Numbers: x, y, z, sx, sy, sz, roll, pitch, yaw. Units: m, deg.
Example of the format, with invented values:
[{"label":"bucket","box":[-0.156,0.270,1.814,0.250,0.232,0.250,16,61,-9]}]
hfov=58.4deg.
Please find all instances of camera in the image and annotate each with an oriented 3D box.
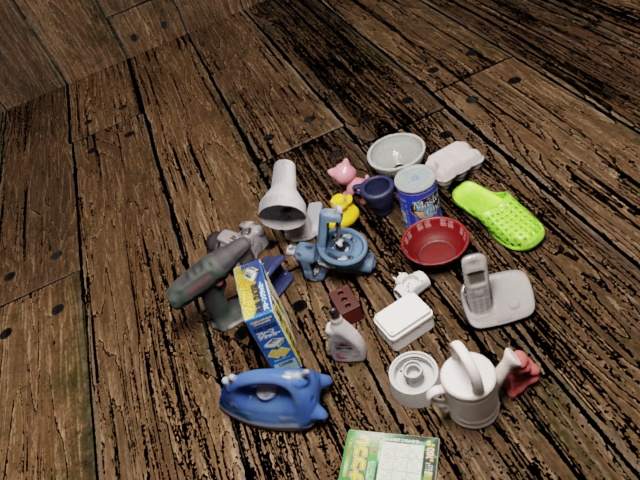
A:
[{"label":"camera","box":[-0.235,0.004,1.546,0.136,0.101,0.143,20,56,35]}]

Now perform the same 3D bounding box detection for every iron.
[{"label":"iron","box":[-0.113,0.306,1.167,0.257,0.142,0.118,-6,45,15]}]

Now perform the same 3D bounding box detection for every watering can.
[{"label":"watering can","box":[0.276,0.250,1.041,0.173,0.194,0.100,-37,45,-17]}]

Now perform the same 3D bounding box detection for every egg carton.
[{"label":"egg carton","box":[0.363,-0.207,1.560,0.150,0.069,0.107,-30,44,-10]}]

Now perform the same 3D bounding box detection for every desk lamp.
[{"label":"desk lamp","box":[-0.077,-0.091,1.500,0.117,0.214,0.203,-7,45,14]}]

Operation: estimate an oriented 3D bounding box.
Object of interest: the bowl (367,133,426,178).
[{"label":"bowl","box":[0.221,-0.228,1.630,0.167,0.075,0.167,-10,44,10]}]

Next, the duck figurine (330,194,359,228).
[{"label":"duck figurine","box":[0.050,-0.083,1.539,0.105,0.086,0.077,-31,44,-11]}]

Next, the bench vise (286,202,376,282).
[{"label":"bench vise","box":[0.014,0.013,1.358,0.207,0.220,0.121,-16,43,5]}]

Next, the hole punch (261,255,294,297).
[{"label":"hole punch","box":[-0.137,0.088,1.433,0.100,0.091,0.109,17,55,33]}]

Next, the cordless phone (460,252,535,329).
[{"label":"cordless phone","box":[0.360,0.091,1.176,0.147,0.185,0.094,-17,43,4]}]

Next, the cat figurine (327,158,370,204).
[{"label":"cat figurine","box":[0.089,-0.171,1.590,0.127,0.118,0.067,19,56,34]}]

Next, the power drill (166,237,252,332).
[{"label":"power drill","box":[-0.236,0.114,1.357,0.230,0.209,0.075,-30,44,-10]}]

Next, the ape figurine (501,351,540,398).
[{"label":"ape figurine","box":[0.375,0.244,1.085,0.077,0.092,0.076,-2,46,19]}]

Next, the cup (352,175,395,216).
[{"label":"cup","box":[0.147,-0.111,1.525,0.117,0.095,0.092,5,49,25]}]

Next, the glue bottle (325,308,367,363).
[{"label":"glue bottle","box":[0.045,0.196,1.196,0.078,0.173,0.037,-6,45,15]}]
